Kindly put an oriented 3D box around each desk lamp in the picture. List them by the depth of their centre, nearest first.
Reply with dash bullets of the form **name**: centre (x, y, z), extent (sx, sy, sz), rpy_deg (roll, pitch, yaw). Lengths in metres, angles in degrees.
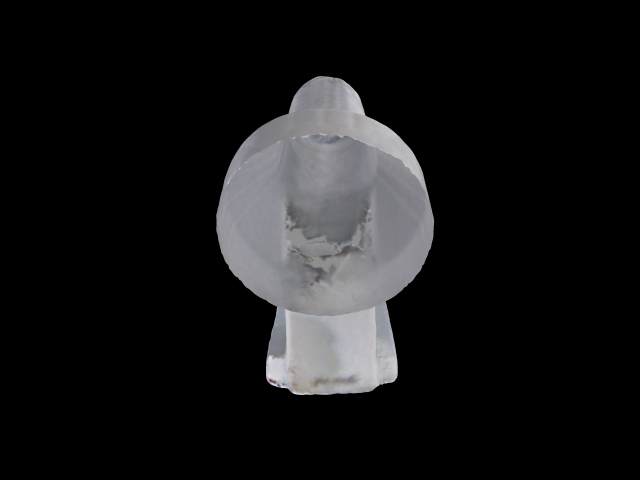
- **desk lamp**: centre (0.004, 0.001, 0.400), extent (0.118, 0.214, 0.203), rpy_deg (0, 21, 0)
